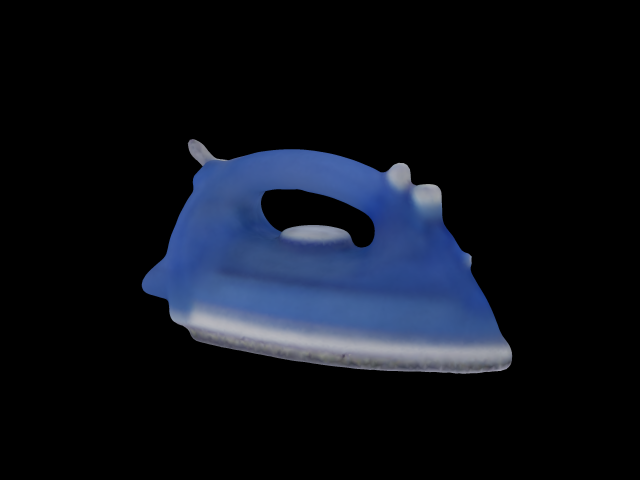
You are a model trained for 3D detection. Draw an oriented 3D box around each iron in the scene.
[{"bbox_3d":[0.004,0.001,0.400,0.257,0.141,0.119,5,11,24],"label":"iron"}]
